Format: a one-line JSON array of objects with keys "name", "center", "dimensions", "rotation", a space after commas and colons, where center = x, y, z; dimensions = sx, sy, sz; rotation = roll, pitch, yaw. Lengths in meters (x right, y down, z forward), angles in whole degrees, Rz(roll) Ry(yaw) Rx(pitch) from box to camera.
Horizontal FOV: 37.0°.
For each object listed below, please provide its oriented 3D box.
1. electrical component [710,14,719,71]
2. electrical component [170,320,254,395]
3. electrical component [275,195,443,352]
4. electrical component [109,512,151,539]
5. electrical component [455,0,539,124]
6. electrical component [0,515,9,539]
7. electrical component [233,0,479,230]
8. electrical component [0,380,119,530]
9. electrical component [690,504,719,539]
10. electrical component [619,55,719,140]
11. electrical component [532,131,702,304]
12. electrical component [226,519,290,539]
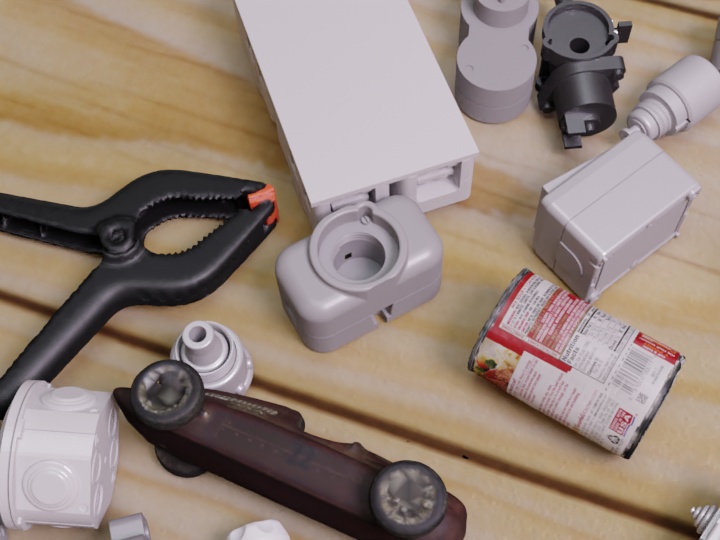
[{"name": "electrical component", "center": [0.297, -0.122, 0.695], "dimensions": [0.138, 0.052, 0.073], "rotation": [11, 103, 14]}, {"name": "electrical component", "center": [-0.088, 0.049, 0.616], "dimensions": [0.048, 0.062, 0.048], "rotation": [-1, 63, 2]}, {"name": "electrical component", "center": [0.000, 0.000, 0.640], "dimensions": [0.095, 0.059, 0.053], "rotation": [-27, 65, -11]}, {"name": "electrical component", "center": [-0.133, 0.172, 0.558], "dimensions": [0.057, 0.058, 0.078], "rotation": [-14, 63, -8]}, {"name": "electrical component", "center": [0.094, -0.175, 0.718], "dimensions": [0.052, 0.073, 0.138], "rotation": [5, 63, 5]}, {"name": "electrical component", "center": [-0.230, 0.110, 0.565], "dimensions": [0.056, 0.108, 0.108], "rotation": [-16, 63, -9]}, {"name": "electrical component", "center": [-0.008, -0.118, 0.700], "dimensions": [0.105, 0.060, 0.186], "rotation": [-18, 64, -7]}, {"name": "electrical component", "center": [-0.163, 0.101, 0.584], "dimensions": [0.051, 0.080, 0.080], "rotation": [4, 63, -1]}, {"name": "electrical component", "center": [0.213, 0.154, 0.555], "dimensions": [0.096, 0.061, 0.061], "rotation": [32, 70, 24]}, {"name": "electrical component", "center": [0.201, -0.106, 0.697], "dimensions": [0.078, 0.040, 0.040], "rotation": [-36, 67, -15]}, {"name": "electrical component", "center": [0.156, -0.038, 0.652], "dimensions": [0.096, 0.061, 0.061], "rotation": [-35, 67, -15]}, {"name": "electrical component", "center": [-0.049, 0.166, 0.571], "dimensions": [0.035, 0.035, 0.061], "rotation": [-15, 66, -6]}]
